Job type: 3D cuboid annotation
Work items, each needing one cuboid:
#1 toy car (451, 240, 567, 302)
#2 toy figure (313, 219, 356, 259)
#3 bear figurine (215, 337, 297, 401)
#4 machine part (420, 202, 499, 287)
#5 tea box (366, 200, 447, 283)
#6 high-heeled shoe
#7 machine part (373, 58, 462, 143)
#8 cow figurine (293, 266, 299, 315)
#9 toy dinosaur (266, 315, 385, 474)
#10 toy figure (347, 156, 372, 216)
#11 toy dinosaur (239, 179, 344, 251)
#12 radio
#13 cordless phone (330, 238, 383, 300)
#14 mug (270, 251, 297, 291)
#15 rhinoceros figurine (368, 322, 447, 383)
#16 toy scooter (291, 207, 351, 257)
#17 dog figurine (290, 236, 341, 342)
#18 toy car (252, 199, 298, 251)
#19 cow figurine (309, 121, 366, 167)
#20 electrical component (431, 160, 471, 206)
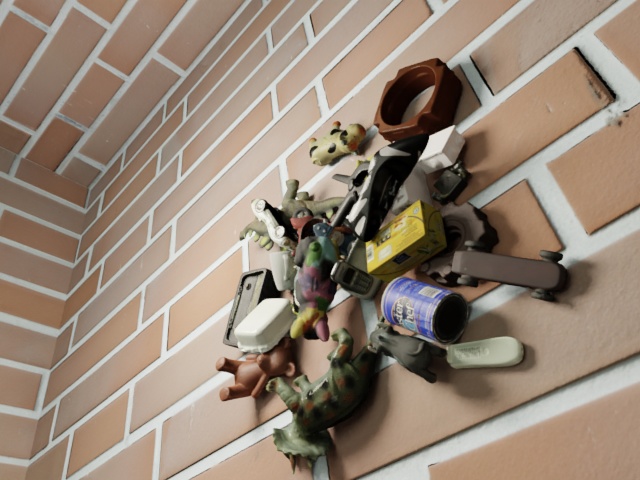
[{"bbox_3d":[0.340,0.054,0.974,0.202,0.053,0.089,7,87,37],"label":"toy car"},{"bbox_3d":[0.050,0.001,1.300,0.058,0.154,0.064,-18,52,47],"label":"toy figure"},{"bbox_3d":[-0.157,0.325,1.359,0.196,0.132,0.120,-38,52,37],"label":"bear figurine"},{"bbox_3d":[0.276,0.005,1.110,0.179,0.056,0.179,-30,45,35],"label":"machine part"},{"bbox_3d":[0.177,0.006,1.126,0.169,0.068,0.098,-37,39,39],"label":"tea box"},{"bbox_3d":[0.149,-0.108,1.140,0.248,0.086,0.145,-42,43,32],"label":"high-heeled shoe"},{"bbox_3d":[0.245,-0.342,1.358,0.201,0.087,0.201,1,69,51],"label":"machine part"},{"bbox_3d":[-0.032,0.111,1.404,0.098,0.068,0.167,-33,43,41],"label":"cow figurine"},{"bbox_3d":[0.028,0.328,1.148,0.405,0.131,0.192,-43,56,11],"label":"toy dinosaur"},{"bbox_3d":[0.127,-0.132,1.364,0.089,0.082,0.180,9,66,33],"label":"toy figure"},{"bbox_3d":[-0.073,-0.064,1.547,0.472,0.105,0.198,-23,57,34],"label":"toy dinosaur"},{"bbox_3d":[-0.192,0.199,1.526,0.131,0.073,0.229,-9,59,47],"label":"radio"},{"bbox_3d":[0.083,0.047,1.200,0.089,0.184,0.146,24,87,30],"label":"cordless phone"},{"bbox_3d":[-0.090,0.084,1.462,0.109,0.081,0.107,165,100,-75],"label":"mug"},{"bbox_3d":[0.161,0.216,1.053,0.073,0.112,0.190,-69,20,-4],"label":"rhinoceros figurine"},{"bbox_3d":[-0.003,-0.004,1.379,0.184,0.075,0.135,17,66,17],"label":"toy scooter"},{"bbox_3d":[-0.013,0.123,1.237,0.191,0.109,0.219,93,-178,-51],"label":"dog figurine"},{"bbox_3d":[-0.121,-0.041,1.462,0.056,0.073,0.202,-45,53,11],"label":"toy car"},{"bbox_3d":[0.049,-0.275,1.551,0.195,0.085,0.127,-26,42,35],"label":"cow figurine"},{"bbox_3d":[0.289,-0.127,1.191,0.102,0.045,0.078,-48,39,17],"label":"electrical component"}]
